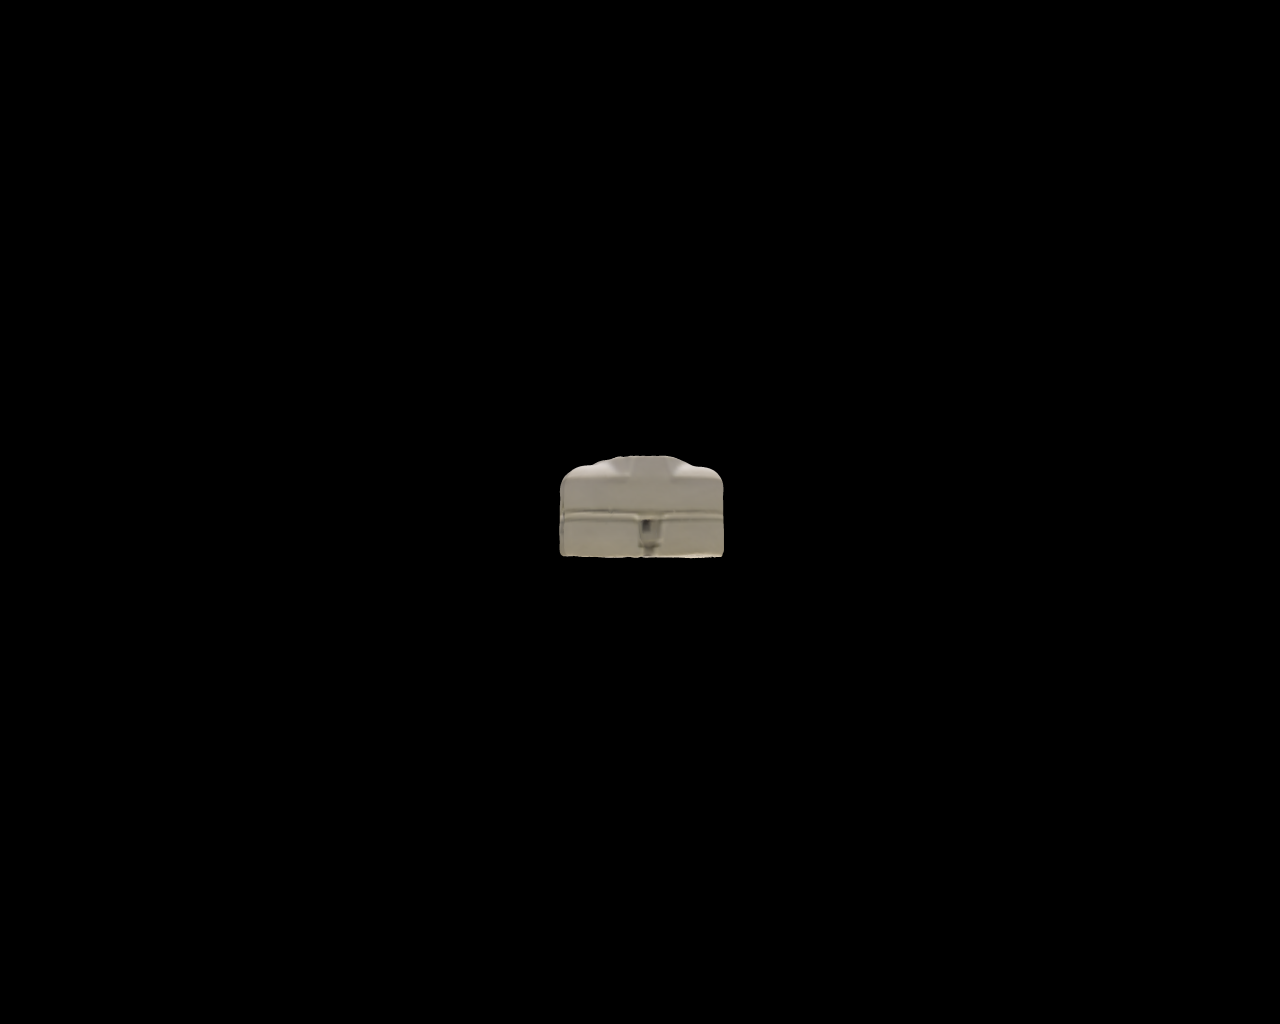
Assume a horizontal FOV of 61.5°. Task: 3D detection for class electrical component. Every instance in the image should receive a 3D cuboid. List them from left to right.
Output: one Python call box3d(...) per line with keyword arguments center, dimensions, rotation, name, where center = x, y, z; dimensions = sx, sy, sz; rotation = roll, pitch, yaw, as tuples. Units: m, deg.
box3d(center=(0.001, -0.003, 0.650), dimensions=(0.095, 0.059, 0.053), rotation=(1, -4, -11), name="electrical component")
